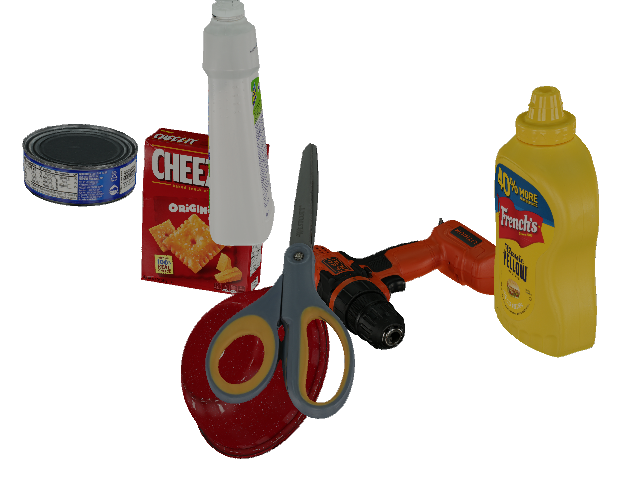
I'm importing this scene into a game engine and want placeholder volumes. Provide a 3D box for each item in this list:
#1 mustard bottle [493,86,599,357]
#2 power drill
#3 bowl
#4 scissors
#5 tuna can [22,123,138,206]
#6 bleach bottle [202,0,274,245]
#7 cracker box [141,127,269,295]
[{"bbox_3d":[0.162,-0.018,0.769,0.058,0.192,0.096,-13,28,-16],"label":"mustard bottle"},{"bbox_3d":[0.088,0.040,1.065,0.187,0.057,0.185,-12,28,-23],"label":"power drill"},{"bbox_3d":[-0.071,0.105,0.933,0.162,0.162,0.055,0,-23,43],"label":"bowl"},{"bbox_3d":[-0.031,0.023,0.658,0.096,0.202,0.016,-12,-37,-2],"label":"scissors"},{"bbox_3d":[-0.183,-0.058,0.813,0.086,0.034,0.086,6,26,-3],"label":"tuna can"},{"bbox_3d":[-0.086,-0.125,1.077,0.068,0.251,0.102,-1,29,1],"label":"bleach bottle"},{"bbox_3d":[-0.165,-0.038,1.502,0.164,0.214,0.072,9,23,10],"label":"cracker box"}]
